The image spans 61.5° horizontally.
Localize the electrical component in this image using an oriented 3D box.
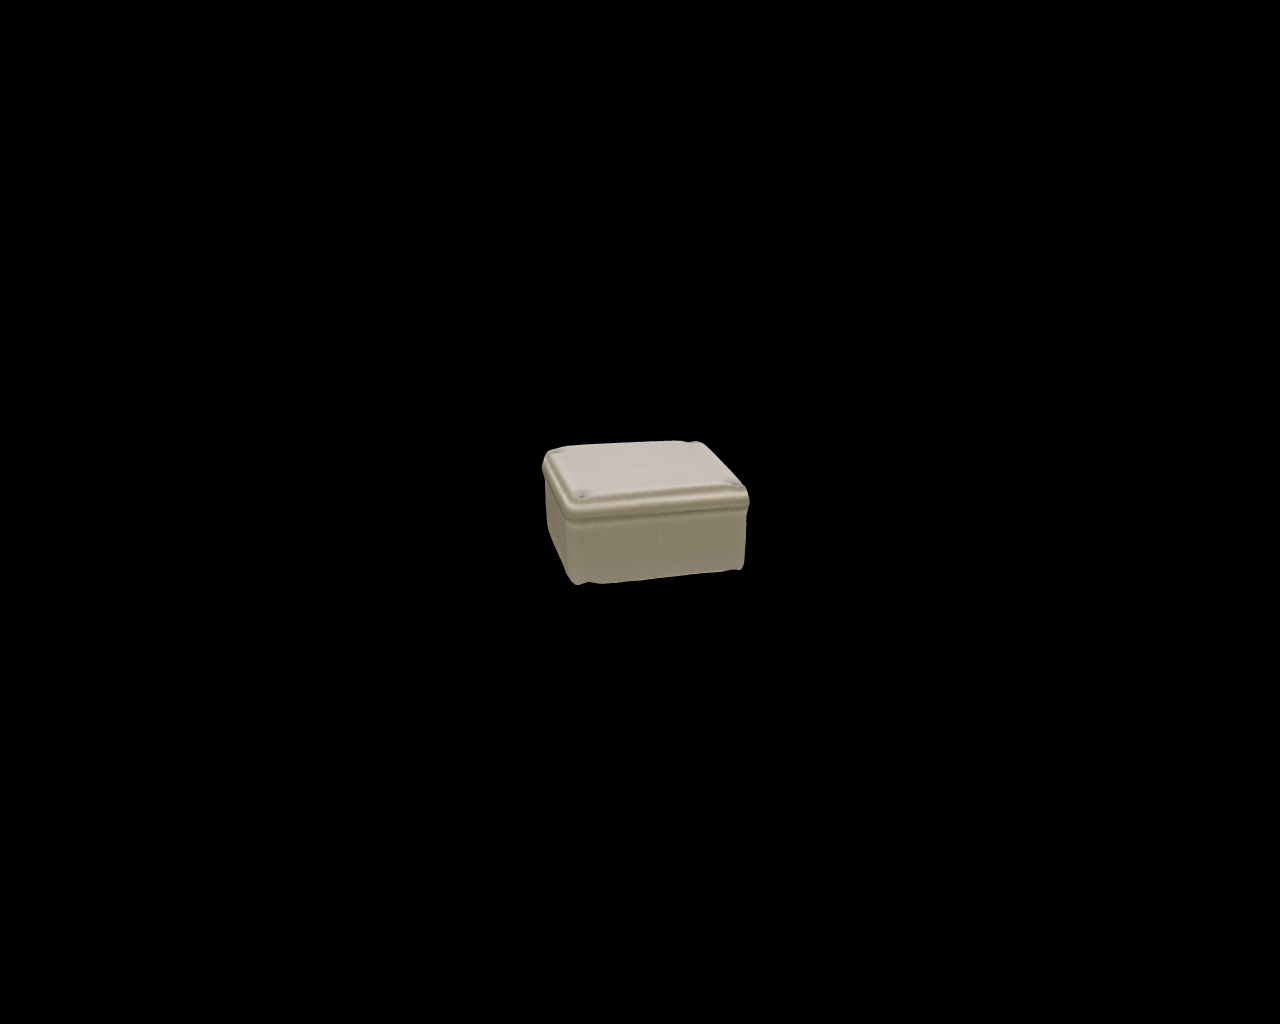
[{"bbox_3d":[0.001,-0.003,0.650,0.109,0.056,0.109,-4,20,-12],"label":"electrical component"}]
